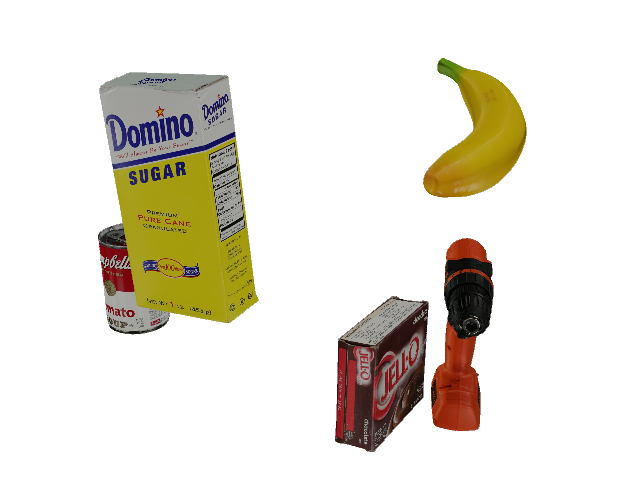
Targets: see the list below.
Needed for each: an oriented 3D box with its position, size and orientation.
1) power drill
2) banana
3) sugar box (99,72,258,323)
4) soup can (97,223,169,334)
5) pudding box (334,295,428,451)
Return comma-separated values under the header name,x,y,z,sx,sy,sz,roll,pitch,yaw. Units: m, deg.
name,x,y,z,sx,sy,sz,roll,pitch,yaw
power drill,0.157,0.111,1.168,0.057,0.188,0.184,6,24,5
banana,0.112,-0.075,0.756,0.069,0.037,0.197,7,31,5
sugar box,-0.103,-0.032,0.780,0.093,0.176,0.048,6,27,31
soup can,-0.197,0.039,1.131,0.068,0.102,0.068,-1,22,0
pudding box,0.050,0.104,0.861,0.039,0.090,0.113,10,20,22
